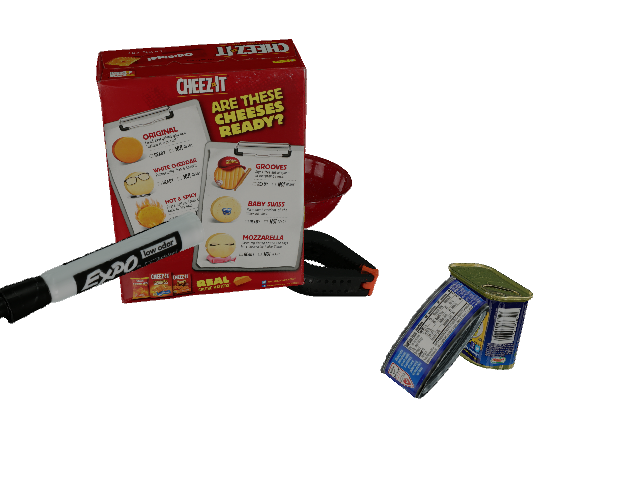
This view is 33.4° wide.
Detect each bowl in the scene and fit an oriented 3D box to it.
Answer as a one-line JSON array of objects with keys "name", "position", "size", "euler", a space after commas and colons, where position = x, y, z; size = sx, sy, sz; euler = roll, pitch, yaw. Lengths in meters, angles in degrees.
[{"name": "bowl", "position": [-0.044, -0.056, 1.303], "size": [0.162, 0.055, 0.162], "euler": [5, 26, -3]}]

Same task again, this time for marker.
[{"name": "marker", "position": [-0.116, 0.014, 0.564], "size": [0.120, 0.020, 0.020], "euler": [-24, 13, -31]}]

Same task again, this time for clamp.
[{"name": "clamp", "position": [-0.047, 0.016, 1.094], "size": [0.210, 0.036, 0.164], "euler": [22, 34, 8]}]

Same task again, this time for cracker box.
[{"name": "cracker box", "position": [-0.097, -0.057, 0.905], "size": [0.164, 0.214, 0.072], "euler": [-5, 34, -9]}]

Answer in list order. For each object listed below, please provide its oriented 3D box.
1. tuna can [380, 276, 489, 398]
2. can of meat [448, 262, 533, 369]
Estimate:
[{"name": "tuna can", "position": [0.082, 0.069, 0.754], "size": [0.034, 0.086, 0.086], "euler": [37, 11, 15]}, {"name": "can of meat", "position": [0.172, 0.080, 1.134], "size": [0.057, 0.084, 0.102], "euler": [1, 18, -27]}]
